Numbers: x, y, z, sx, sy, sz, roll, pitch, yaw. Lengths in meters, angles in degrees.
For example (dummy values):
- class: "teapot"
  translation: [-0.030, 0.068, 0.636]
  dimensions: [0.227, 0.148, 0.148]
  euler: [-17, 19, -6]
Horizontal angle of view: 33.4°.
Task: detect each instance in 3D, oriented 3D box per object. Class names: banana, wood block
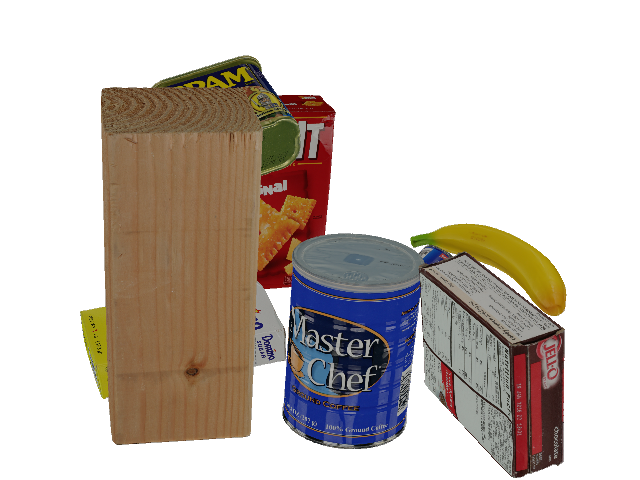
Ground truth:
- class: "banana"
  translation: [0.178, 0.022, 1.044]
  dimensions: [0.069, 0.037, 0.198]
  euler: [-37, 37, -22]
- class: "wood block"
  translation: [-0.090, 0.015, 0.669]
  dimensions: [0.090, 0.206, 0.090]
  euler: [-1, 25, -12]

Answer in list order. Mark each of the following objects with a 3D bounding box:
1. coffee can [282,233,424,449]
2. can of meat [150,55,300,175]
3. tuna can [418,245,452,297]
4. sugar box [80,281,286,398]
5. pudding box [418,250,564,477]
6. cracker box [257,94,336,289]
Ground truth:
- class: "coffee can"
  translation: [0.024, 0.077, 0.844]
  dimensions: [0.103, 0.140, 0.103]
  euler: [4, 22, -2]
- class: "can of meat"
  translation: [-0.076, -0.091, 0.843]
  dimensions: [0.102, 0.057, 0.084]
  euler: [-20, 51, -17]
- class: "tuna can"
  translation: [0.144, 0.049, 1.288]
  dimensions: [0.033, 0.086, 0.086]
  euler: [-40, 15, -19]
- class: "sugar box"
  translation: [-0.129, 0.089, 1.000]
  dimensions: [0.176, 0.048, 0.093]
  euler: [-13, 34, -15]
- class: "pudding box"
  translation: [0.099, 0.070, 0.627]
  dimensions: [0.039, 0.090, 0.114]
  euler: [-15, 27, -19]
- class: "cracker box"
  translation: [-0.075, -0.050, 1.190]
  dimensions: [0.164, 0.214, 0.072]
  euler: [-3, 24, -19]
